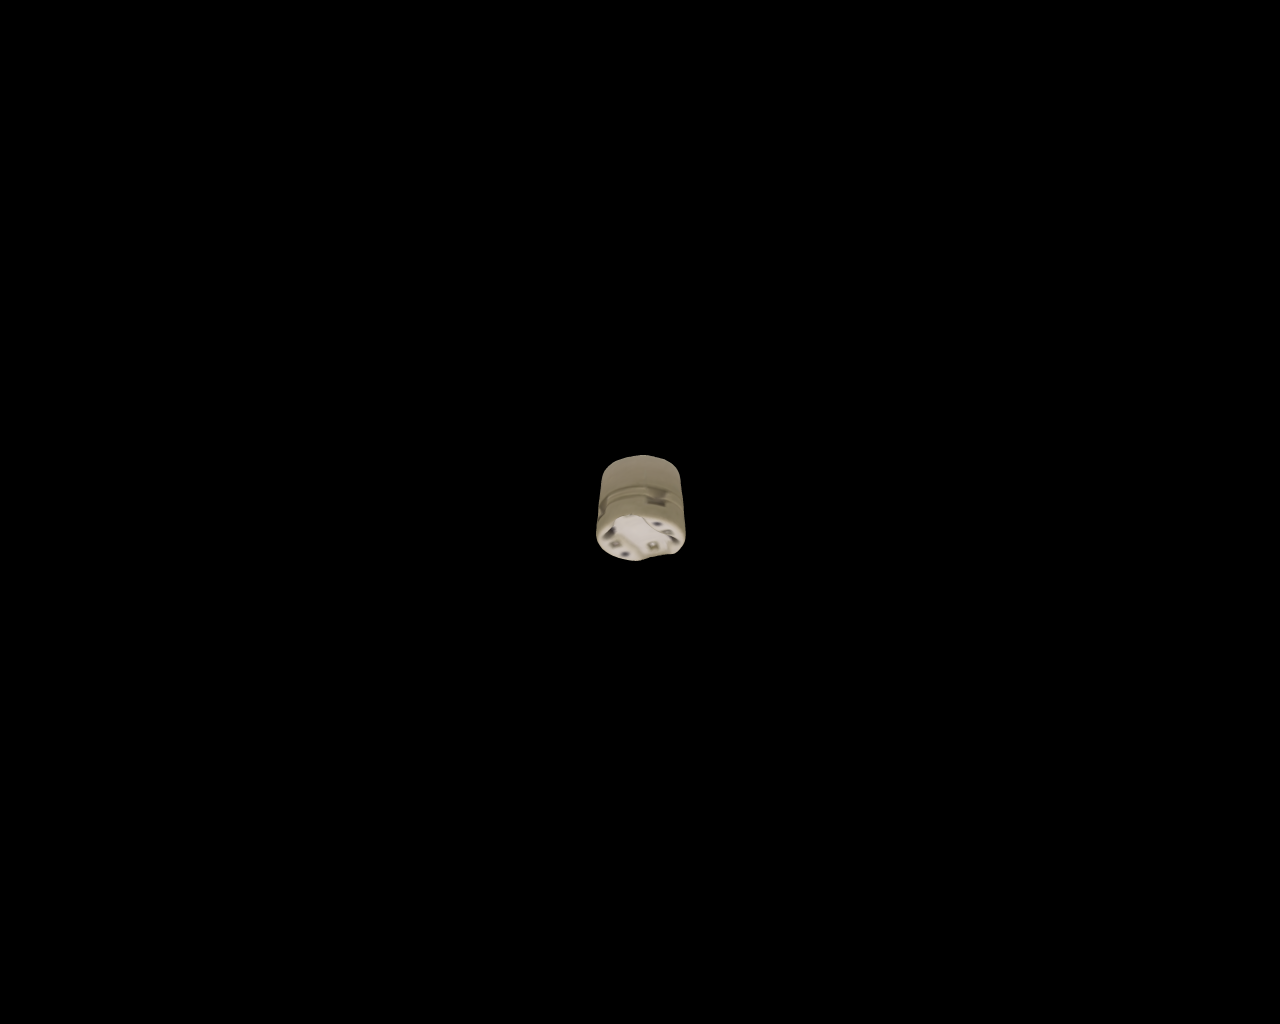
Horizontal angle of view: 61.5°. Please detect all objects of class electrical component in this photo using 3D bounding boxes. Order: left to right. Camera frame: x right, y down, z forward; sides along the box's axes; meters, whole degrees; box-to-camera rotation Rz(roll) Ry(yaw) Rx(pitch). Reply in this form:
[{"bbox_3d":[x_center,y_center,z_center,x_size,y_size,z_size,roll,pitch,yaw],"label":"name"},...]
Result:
[{"bbox_3d":[0.001,-0.003,0.650,0.055,0.047,0.055,0,-33,0],"label":"electrical component"}]
